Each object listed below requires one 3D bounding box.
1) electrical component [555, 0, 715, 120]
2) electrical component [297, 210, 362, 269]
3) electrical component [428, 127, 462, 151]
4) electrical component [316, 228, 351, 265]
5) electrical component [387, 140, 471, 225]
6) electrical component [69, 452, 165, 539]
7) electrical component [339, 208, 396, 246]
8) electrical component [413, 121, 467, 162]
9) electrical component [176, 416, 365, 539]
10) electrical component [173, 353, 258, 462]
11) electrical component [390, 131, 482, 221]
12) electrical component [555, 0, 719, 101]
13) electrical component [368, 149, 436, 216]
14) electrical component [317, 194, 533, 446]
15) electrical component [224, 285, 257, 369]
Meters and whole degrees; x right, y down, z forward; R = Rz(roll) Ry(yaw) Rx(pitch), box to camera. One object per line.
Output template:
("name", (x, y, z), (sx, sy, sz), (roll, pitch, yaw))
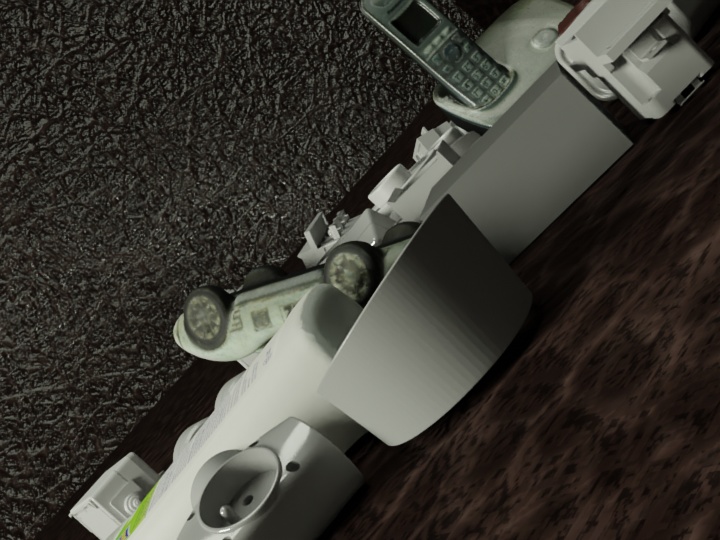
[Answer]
("electrical component", (0.139, -0.110, 0.540), (0.042, 0.064, 0.081), (-47, 5, 5))
("electrical component", (-0.018, -0.019, 1.094), (0.063, 0.078, 0.121), (-23, 9, 9))
("electrical component", (0.086, -0.099, 0.967), (0.040, 0.046, 0.040), (-46, 5, 6))
("electrical component", (0.000, 0.000, 0.861), (0.050, 0.056, 0.089), (-47, 5, -7))
("electrical component", (0.057, -0.041, 0.673), (0.081, 0.064, 0.042), (-45, 6, 19))
("electrical component", (-0.188, 0.191, 0.886), (0.061, 0.062, 0.096), (-50, 6, -33))
("electrical component", (0.006, 0.018, 0.707), (0.083, 0.047, 0.075), (-52, 29, 26))
("electrical component", (0.087, -0.114, 1.021), (0.055, 0.066, 0.048), (-33, -18, -17))
("electrical component", (-0.049, 0.101, 0.468), (0.077, 0.044, 0.079), (-48, 32, -17))
("electrical component", (-0.075, 0.097, 0.746), (0.138, 0.052, 0.074), (-49, 6, -23))
("electrical component", (0.069, -0.048, 0.760), (0.099, 0.064, 0.099), (-45, -9, -9))
("electrical component", (0.174, -0.156, 0.666), (0.059, 0.054, 0.095), (-50, 6, -30))
("electrical component", (0.042, -0.057, 0.927), (0.108, 0.060, 0.108), (-46, 5, 6))
("electrical component", (0.024, 0.023, 0.456), (0.099, 0.064, 0.099), (-46, 5, 6))
("electrical component", (-0.096, 0.053, 0.996), (0.061, 0.096, 0.061), (-46, 6, 8))
